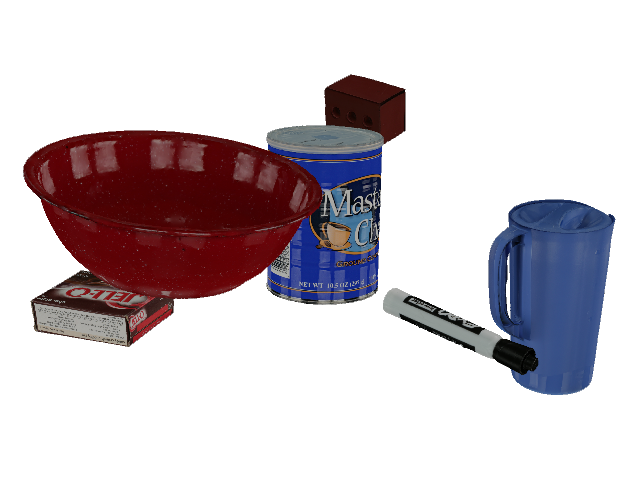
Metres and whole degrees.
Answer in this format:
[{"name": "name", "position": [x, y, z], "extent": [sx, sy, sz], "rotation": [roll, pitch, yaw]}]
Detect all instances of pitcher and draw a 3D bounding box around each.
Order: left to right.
[{"name": "pitcher", "position": [0.300, 0.077, 1.397], "extent": [0.149, 0.243, 0.144], "rotation": [5, 21, 15]}]

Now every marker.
[{"name": "marker", "position": [0.095, 0.062, 0.729], "extent": [0.121, 0.020, 0.020], "rotation": [24, 14, 36]}]

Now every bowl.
[{"name": "bowl", "position": [-0.082, -0.011, 0.590], "extent": [0.162, 0.055, 0.162], "rotation": [7, 21, -3]}]

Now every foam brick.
[{"name": "foam brick", "position": [0.049, -0.145, 1.181], "extent": [0.078, 0.053, 0.051], "rotation": [20, 38, 34]}]

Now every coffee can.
[{"name": "coffee can", "position": [0.003, -0.025, 0.952], "extent": [0.103, 0.140, 0.103], "rotation": [1, 16, 0]}]

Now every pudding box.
[{"name": "pudding box", "position": [-0.217, 0.067, 1.069], "extent": [0.114, 0.039, 0.089], "rotation": [5, 19, 21]}]
